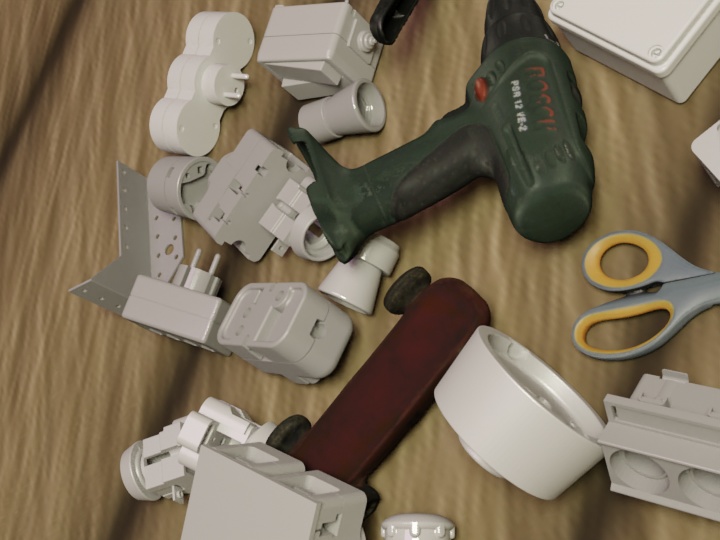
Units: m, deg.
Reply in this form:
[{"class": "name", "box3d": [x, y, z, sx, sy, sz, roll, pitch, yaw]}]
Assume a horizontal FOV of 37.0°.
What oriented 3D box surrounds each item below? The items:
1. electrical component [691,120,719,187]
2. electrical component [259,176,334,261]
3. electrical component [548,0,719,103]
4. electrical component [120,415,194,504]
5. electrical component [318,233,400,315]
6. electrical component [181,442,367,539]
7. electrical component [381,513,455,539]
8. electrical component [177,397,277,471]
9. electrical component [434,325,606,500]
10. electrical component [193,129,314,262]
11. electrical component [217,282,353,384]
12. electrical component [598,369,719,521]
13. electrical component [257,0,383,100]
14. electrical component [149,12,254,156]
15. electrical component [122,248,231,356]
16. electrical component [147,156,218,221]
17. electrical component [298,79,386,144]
[{"class": "electrical component", "box3d": [0.256, -0.081, 0.654, 0.089, 0.056, 0.050, -40, 52, 14]}, {"class": "electrical component", "box3d": [-0.042, -0.036, 0.848, 0.066, 0.048, 0.055, -55, 43, 2]}, {"class": "electrical component", "box3d": [0.206, -0.187, 0.737, 0.108, 0.056, 0.109, -52, 50, 4]}, {"class": "electrical component", "box3d": [-0.152, 0.152, 0.838, 0.055, 0.048, 0.066, -21, 58, 17]}, {"class": "electrical component", "box3d": [0.000, 0.000, 0.801, 0.045, 0.045, 0.055, 20, 82, 39]}, {"class": "electrical component", "box3d": [-0.067, 0.219, 0.708, 0.105, 0.060, 0.186, 18, 98, 38]}, {"class": "electrical component", "box3d": [0.037, 0.188, 0.691, 0.048, 0.048, 0.062, -9, 71, 31]}, {"class": "electrical component", "box3d": [-0.092, 0.131, 0.790, 0.057, 0.078, 0.058, 23, 82, 18]}, {"class": "electrical component", "box3d": [0.094, 0.092, 0.657, 0.060, 0.108, 0.108, -51, 50, 13]}, {"class": "electrical component", "box3d": [-0.089, -0.063, 0.882, 0.089, 0.050, 0.056, -55, 41, 6]}, {"class": "electrical component", "box3d": [-0.053, 0.047, 0.797, 0.095, 0.059, 0.053, -2, 57, 53]}, {"class": "electrical component", "box3d": [0.205, 0.101, 0.597, 0.121, 0.078, 0.063, 10, 46, 37]}, {"class": "electrical component", "box3d": [-0.028, -0.180, 0.892, 0.096, 0.062, 0.061, 6, 73, 37]}, {"class": "electrical component", "box3d": [-0.129, -0.166, 0.962, 0.074, 0.052, 0.138, 12, 77, 38]}, {"class": "electrical component", "box3d": [-0.136, 0.019, 0.875, 0.083, 0.047, 0.075, 15, 78, 25]}, {"class": "electrical component", "box3d": [-0.152, -0.072, 0.934, 0.047, 0.055, 0.055, 11, 76, 41]}, {"class": "electrical component", "box3d": [-0.017, -0.125, 0.874, 0.065, 0.044, 0.044, -13, 62, 35]}]
